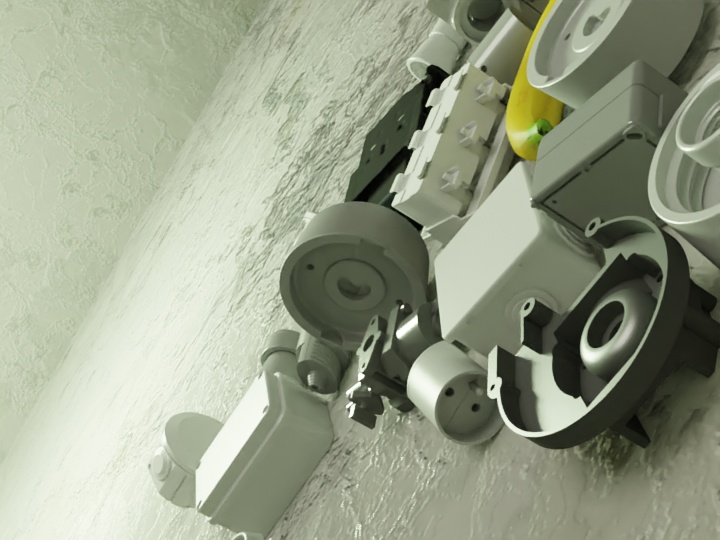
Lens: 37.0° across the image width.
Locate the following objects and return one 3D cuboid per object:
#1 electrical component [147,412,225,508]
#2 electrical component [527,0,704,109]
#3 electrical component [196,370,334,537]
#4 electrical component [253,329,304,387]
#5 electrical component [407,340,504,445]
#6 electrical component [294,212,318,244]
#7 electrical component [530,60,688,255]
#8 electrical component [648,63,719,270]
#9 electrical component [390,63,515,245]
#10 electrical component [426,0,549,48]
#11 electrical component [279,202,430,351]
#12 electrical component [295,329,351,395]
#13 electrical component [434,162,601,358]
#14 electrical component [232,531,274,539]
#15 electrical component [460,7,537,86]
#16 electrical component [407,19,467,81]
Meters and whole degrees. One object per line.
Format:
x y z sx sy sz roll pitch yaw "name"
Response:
-0.145 0.169 0.954 0.051 0.080 0.080 -57 17 24 "electrical component"
0.159 -0.141 0.653 0.108 0.060 0.108 -51 20 26 "electrical component"
-0.077 0.144 0.843 0.113 0.057 0.078 -55 18 12 "electrical component"
-0.066 0.085 0.929 0.045 0.045 0.055 -45 22 37 "electrical component"
0.052 0.069 0.634 0.043 0.043 0.081 -59 17 2 "electrical component"
-0.017 -0.013 0.898 0.051 0.080 0.080 -66 18 -3 "electrical component"
0.144 -0.063 0.565 0.096 0.062 0.061 -40 25 46 "electrical component"
0.174 -0.054 0.470 0.108 0.060 0.108 -50 20 26 "electrical component"
0.074 -0.086 0.794 0.079 0.063 0.121 -27 37 60 "electrical component"
0.131 -0.254 0.866 0.150 0.089 0.061 -51 20 25 "electrical component"
0.000 0.000 0.792 0.108 0.108 0.060 -46 16 36 "electrical component"
-0.029 0.063 0.865 0.043 0.043 0.081 -43 24 41 "electrical component"
0.091 -0.002 0.634 0.099 0.048 0.099 -51 19 26 "electrical component"
-0.063 0.203 0.709 0.048 0.055 0.066 -47 21 33 "electrical component"
0.110 -0.163 0.853 0.081 0.043 0.043 -51 19 25 "electrical component"
0.079 -0.212 1.023 0.065 0.044 0.044 -59 17 -15 "electrical component"
